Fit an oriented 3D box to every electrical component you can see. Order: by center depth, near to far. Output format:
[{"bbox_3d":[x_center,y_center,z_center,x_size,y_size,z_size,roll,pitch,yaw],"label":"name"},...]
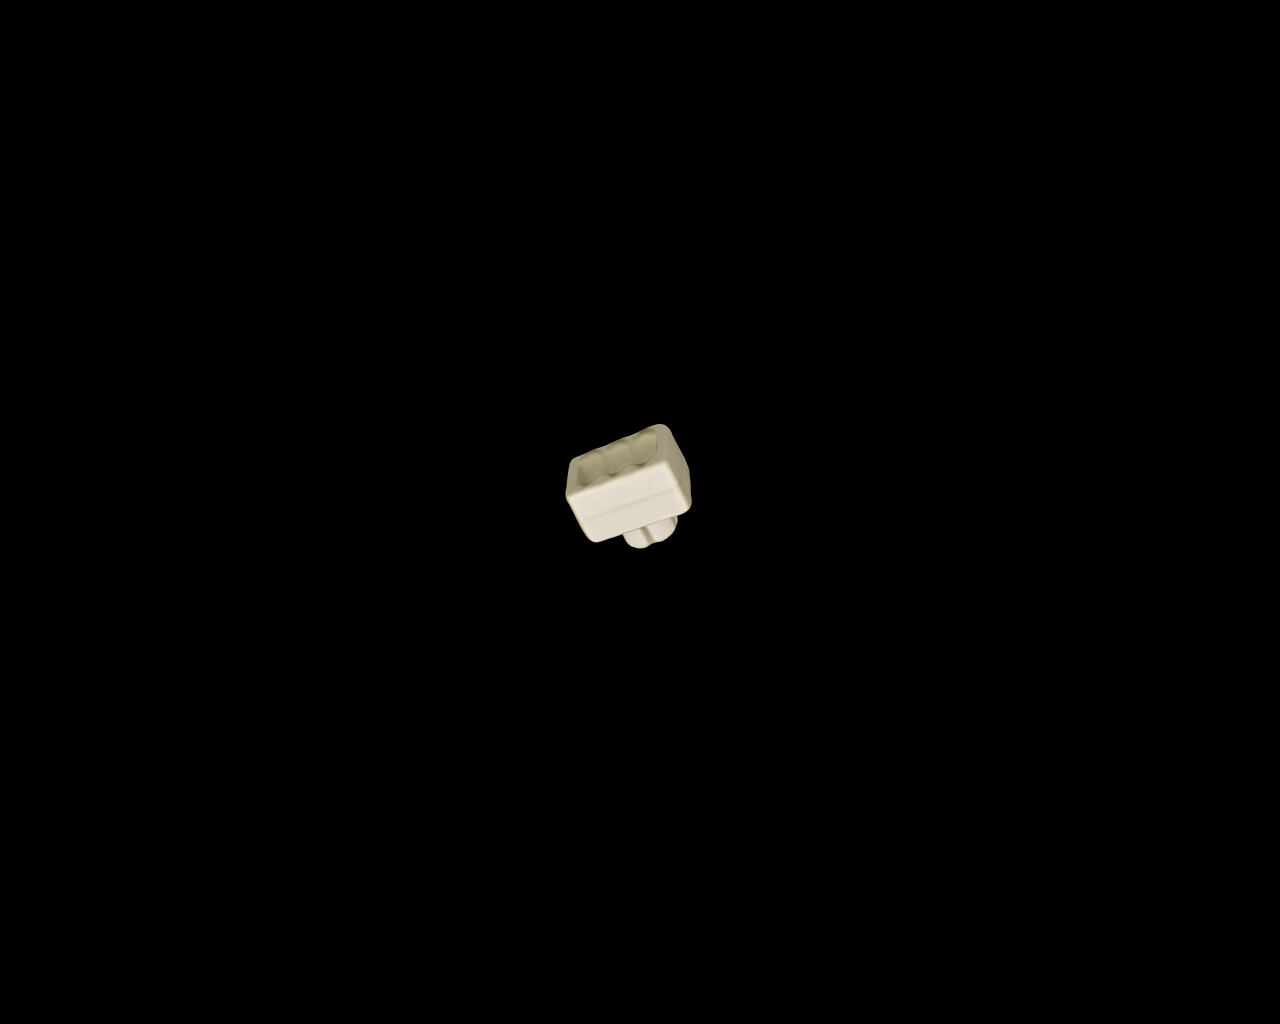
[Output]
[{"bbox_3d":[0.001,-0.003,0.650,0.066,0.076,0.047,-20,31,13],"label":"electrical component"}]
